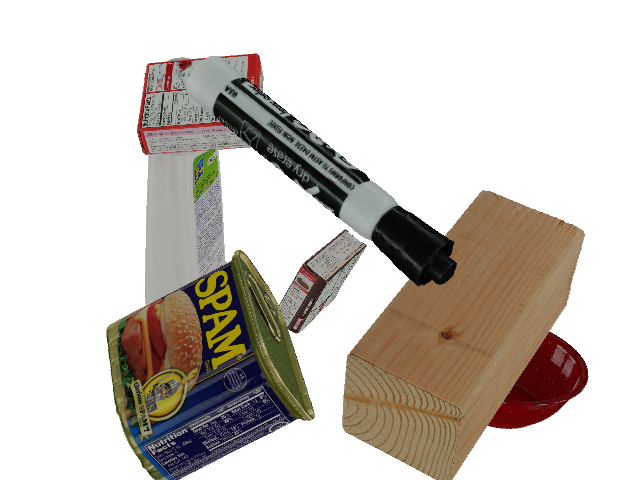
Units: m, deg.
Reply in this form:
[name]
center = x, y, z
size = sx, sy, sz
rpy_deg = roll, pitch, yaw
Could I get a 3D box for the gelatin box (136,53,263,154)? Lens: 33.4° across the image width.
[gelatin box]
center = -0.087, -0.100, 0.788
size = 0.089, 0.073, 0.030
rpy_deg = -5, -39, 4

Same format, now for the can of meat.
[can of meat]
center = -0.060, 0.065, 0.552
size = 0.084, 0.057, 0.102
rpy_deg = -28, 39, 5

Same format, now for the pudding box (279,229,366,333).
[pudding box]
center = 0.000, 0.047, 1.239
size = 0.039, 0.090, 0.113
rpy_deg = 35, 33, 9

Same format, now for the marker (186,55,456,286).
[marker]
center = -0.001, -0.025, 0.372
size = 0.121, 0.020, 0.020
rpy_deg = 40, 18, 23

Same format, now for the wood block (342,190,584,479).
[wood block]
center = 0.109, 0.065, 0.797
size = 0.091, 0.090, 0.205
rpy_deg = 25, 48, 23

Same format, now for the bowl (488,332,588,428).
[bowl]
center = 0.175, 0.135, 1.043
size = 0.162, 0.055, 0.162
rpy_deg = 5, 26, -3

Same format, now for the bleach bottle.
[bleach bottle]
center = -0.125, -0.052, 0.994
size = 0.068, 0.251, 0.102
rpy_deg = 12, 35, 10
